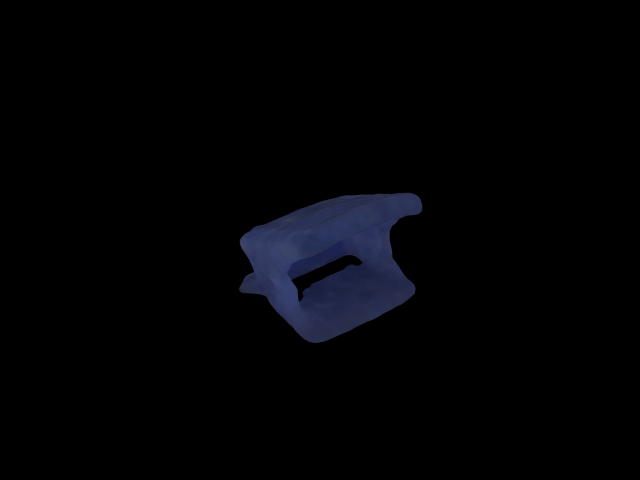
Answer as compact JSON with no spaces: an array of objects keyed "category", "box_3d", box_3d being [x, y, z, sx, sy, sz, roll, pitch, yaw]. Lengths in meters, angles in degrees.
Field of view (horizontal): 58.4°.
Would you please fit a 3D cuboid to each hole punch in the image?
[{"category":"hole punch","box_3d":[0.004,0.001,0.400,0.109,0.091,0.100,-22,39,-30]}]
